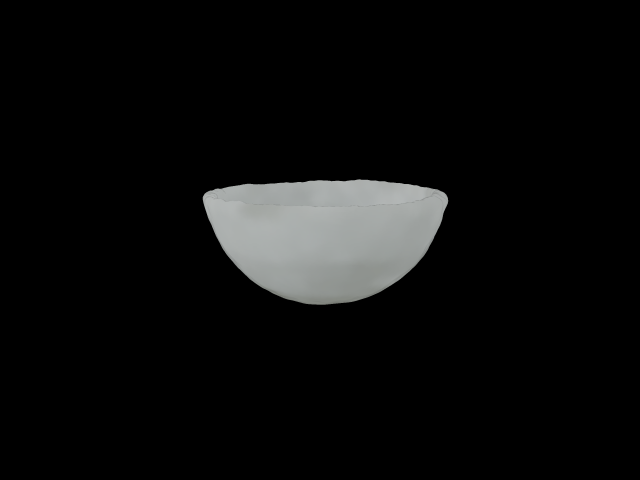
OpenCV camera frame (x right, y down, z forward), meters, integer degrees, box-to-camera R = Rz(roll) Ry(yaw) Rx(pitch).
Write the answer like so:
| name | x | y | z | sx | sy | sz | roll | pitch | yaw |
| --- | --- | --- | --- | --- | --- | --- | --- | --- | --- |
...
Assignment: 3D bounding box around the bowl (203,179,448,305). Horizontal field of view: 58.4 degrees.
| name | x | y | z | sx | sy | sz | roll | pitch | yaw |
| --- | --- | --- | --- | --- | --- | --- | --- | --- | --- |
| bowl | 0.004 | 0.001 | 0.400 | 0.167 | 0.075 | 0.167 | 0 | 11 | 0 |
